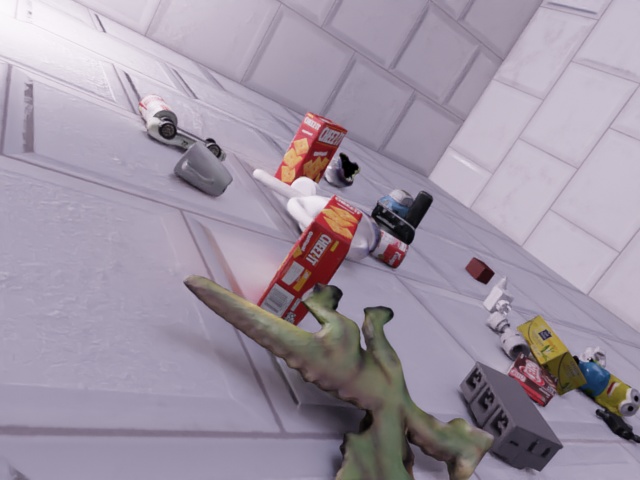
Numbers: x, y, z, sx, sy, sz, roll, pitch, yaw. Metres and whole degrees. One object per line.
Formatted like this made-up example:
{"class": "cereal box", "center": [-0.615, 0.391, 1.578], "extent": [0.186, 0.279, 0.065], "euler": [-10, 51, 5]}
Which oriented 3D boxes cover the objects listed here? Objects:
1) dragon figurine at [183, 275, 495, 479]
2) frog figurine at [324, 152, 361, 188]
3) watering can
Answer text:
{"class": "dragon figurine", "center": [0.033, 0.180, 0.580], "extent": [0.408, 0.120, 0.248], "euler": [21, 27, -26]}
{"class": "frog figurine", "center": [0.052, -0.244, 1.853], "extent": [0.137, 0.123, 0.159], "euler": [7, -8, -39]}
{"class": "watering can", "center": [0.004, -0.060, 1.188], "extent": [0.223, 0.103, 0.353], "euler": [13, 24, -49]}
